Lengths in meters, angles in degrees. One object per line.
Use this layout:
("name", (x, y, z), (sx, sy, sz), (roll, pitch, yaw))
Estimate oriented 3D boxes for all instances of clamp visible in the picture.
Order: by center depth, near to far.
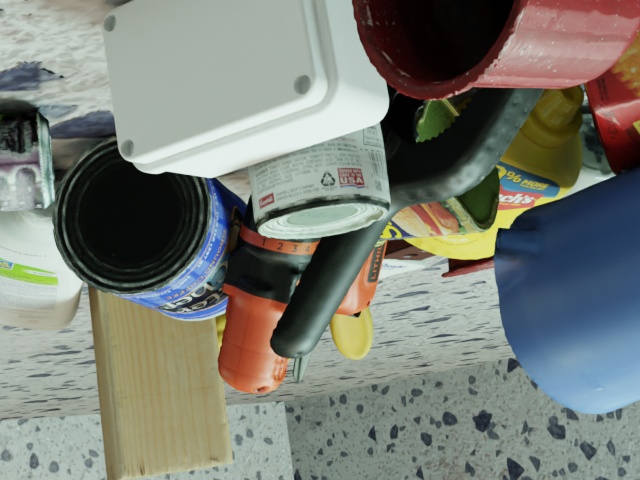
("clamp", (0.029, -0.056, 0.576), (0.210, 0.164, 0.036), (-39, 144, 22))

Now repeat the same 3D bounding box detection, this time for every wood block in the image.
("wood block", (-0.134, 0.085, 0.862), (0.090, 0.206, 0.090), (-4, 168, -18))

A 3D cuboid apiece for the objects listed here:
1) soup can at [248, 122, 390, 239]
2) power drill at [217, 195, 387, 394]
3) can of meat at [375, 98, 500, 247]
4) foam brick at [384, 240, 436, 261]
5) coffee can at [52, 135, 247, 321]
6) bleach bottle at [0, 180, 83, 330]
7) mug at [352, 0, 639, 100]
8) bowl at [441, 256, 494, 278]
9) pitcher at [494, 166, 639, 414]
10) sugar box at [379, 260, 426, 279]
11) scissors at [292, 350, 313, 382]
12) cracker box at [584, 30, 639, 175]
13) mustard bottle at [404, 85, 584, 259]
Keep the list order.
("soup can", (-0.005, -0.057, 0.527), (0.068, 0.102, 0.068), (-8, 168, -2))
("power drill", (-0.005, 0.001, 0.749), (0.057, 0.184, 0.187), (20, -165, 19))
("can of meat", (0.051, -0.042, 0.646), (0.084, 0.057, 0.102), (-5, 145, 38))
("foam brick", (0.088, -0.015, 0.910), (0.052, 0.051, 0.078), (2, 165, -38))
("coffee can", (-0.103, -0.004, 0.713), (0.103, 0.103, 0.140), (-10, 168, 8))
("bleach bottle", (-0.211, 0.008, 0.791), (0.102, 0.068, 0.251), (9, 161, -19))
("mug", (0.065, -0.103, 0.419), (0.081, 0.093, 0.117), (-5, -160, -38))
("bowl", (0.180, -0.012, 0.948), (0.162, 0.055, 0.162), (-13, 175, -1))
("pitcher", (0.228, 0.009, 0.570), (0.148, 0.145, 0.243), (-21, 175, -39))
("sugar box", (0.007, 0.024, 1.064), (0.176, 0.048, 0.093), (-19, 164, 30))
("scissors", (-0.016, 0.033, 0.886), (0.096, 0.016, 0.202), (18, 117, -23))
("cracker box", (0.249, -0.100, 0.563), (0.214, 0.072, 0.164), (-12, 168, 16))
("mustard bottle", (0.117, -0.050, 0.705), (0.096, 0.058, 0.192), (21, 151, -11))
